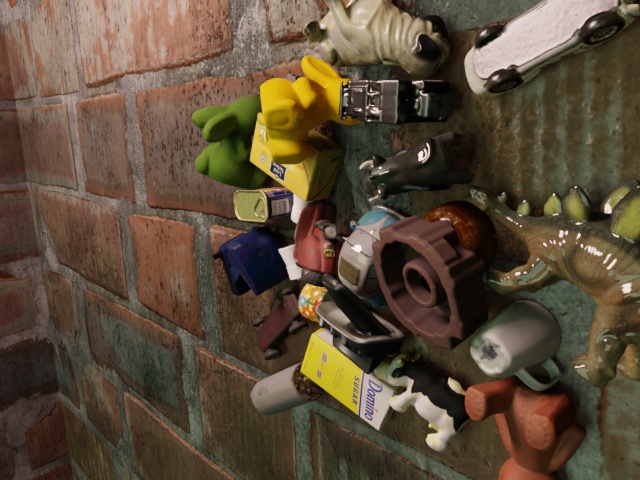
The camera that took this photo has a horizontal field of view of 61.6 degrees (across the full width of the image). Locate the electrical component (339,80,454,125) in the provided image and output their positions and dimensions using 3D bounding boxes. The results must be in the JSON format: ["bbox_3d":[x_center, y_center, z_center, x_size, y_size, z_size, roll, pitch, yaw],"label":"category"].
[{"bbox_3d":[0.109,-0.187,0.725,0.134,0.115,0.058,19,116,46],"label":"electrical component"}]

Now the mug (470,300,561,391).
[{"bbox_3d":[0.243,0.138,0.667,0.081,0.107,0.109,-48,62,45],"label":"mug"}]

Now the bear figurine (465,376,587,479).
[{"bbox_3d":[0.255,0.276,0.677,0.120,0.132,0.195,17,106,47],"label":"bear figurine"}]

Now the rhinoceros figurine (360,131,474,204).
[{"bbox_3d":[0.123,-0.091,0.734,0.190,0.112,0.073,-8,99,69],"label":"rhinoceros figurine"}]

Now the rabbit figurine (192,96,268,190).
[{"bbox_3d":[-0.165,-0.200,1.021,0.121,0.159,0.170,45,115,43],"label":"rabbit figurine"}]

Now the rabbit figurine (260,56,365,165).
[{"bbox_3d":[-0.003,-0.205,0.836,0.121,0.173,0.162,77,-174,-45],"label":"rabbit figurine"}]

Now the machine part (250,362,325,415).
[{"bbox_3d":[-0.066,0.298,1.074,0.243,0.079,0.079,-34,74,47],"label":"machine part"}]

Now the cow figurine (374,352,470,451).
[{"bbox_3d":[0.156,0.223,0.815,0.167,0.068,0.098,43,123,29],"label":"cow figurine"}]

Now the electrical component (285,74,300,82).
[{"bbox_3d":[-0.048,-0.260,0.951,0.094,0.021,0.063,10,106,47],"label":"electrical component"}]

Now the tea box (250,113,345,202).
[{"bbox_3d":[-0.044,-0.149,0.941,0.170,0.068,0.098,36,124,36],"label":"tea box"}]

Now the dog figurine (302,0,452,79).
[{"bbox_3d":[0.082,-0.269,0.760,0.190,0.121,0.172,46,167,8],"label":"dog figurine"}]

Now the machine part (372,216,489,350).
[{"bbox_3d":[0.140,0.052,0.697,0.180,0.056,0.179,46,150,36],"label":"machine part"}]

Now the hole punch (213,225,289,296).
[{"bbox_3d":[-0.120,0.040,1.033,0.092,0.142,0.115,2,115,50],"label":"hole punch"}]

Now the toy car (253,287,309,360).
[{"bbox_3d":[-0.077,0.168,1.071,0.202,0.053,0.089,-51,51,46],"label":"toy car"}]

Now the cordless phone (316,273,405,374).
[{"bbox_3d":[0.035,0.106,0.830,0.147,0.089,0.184,30,161,54],"label":"cordless phone"}]

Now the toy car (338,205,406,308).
[{"bbox_3d":[0.076,0.031,0.829,0.109,0.103,0.161,38,124,37],"label":"toy car"}]

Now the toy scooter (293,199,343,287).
[{"bbox_3d":[-0.002,-0.003,0.908,0.184,0.075,0.135,-138,59,-72],"label":"toy scooter"}]

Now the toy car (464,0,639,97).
[{"bbox_3d":[0.252,-0.230,0.601,0.202,0.056,0.073,-23,76,47],"label":"toy car"}]

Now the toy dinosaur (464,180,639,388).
[{"bbox_3d":[0.334,0.059,0.545,0.472,0.105,0.198,44,129,33],"label":"toy dinosaur"}]
